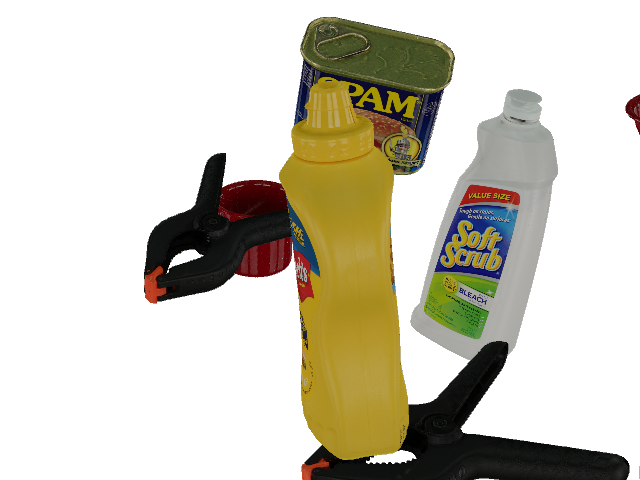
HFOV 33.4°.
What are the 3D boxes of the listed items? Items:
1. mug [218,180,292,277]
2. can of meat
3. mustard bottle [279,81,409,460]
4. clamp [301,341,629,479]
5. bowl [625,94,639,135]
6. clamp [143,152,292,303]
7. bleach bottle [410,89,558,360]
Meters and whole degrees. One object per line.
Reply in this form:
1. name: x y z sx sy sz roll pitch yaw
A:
1. mug: -0.084 -0.010 1.192 0.117 0.081 0.093 -7 30 -15
2. can of meat: 0.033 -0.097 0.736 0.102 0.057 0.084 13 -44 2
3. mustard bottle: 0.012 0.011 0.559 0.058 0.192 0.096 -7 24 -4
4. clamp: 0.083 0.135 0.746 0.209 0.036 0.165 -9 29 -13
5. bowl: 0.360 -0.097 0.970 0.162 0.055 0.162 -4 23 2
6. clamp: -0.095 -0.013 0.904 0.120 0.039 0.171 32 48 31
7. bleach bottle: 0.149 -0.016 0.949 0.103 0.251 0.067 28 37 32
